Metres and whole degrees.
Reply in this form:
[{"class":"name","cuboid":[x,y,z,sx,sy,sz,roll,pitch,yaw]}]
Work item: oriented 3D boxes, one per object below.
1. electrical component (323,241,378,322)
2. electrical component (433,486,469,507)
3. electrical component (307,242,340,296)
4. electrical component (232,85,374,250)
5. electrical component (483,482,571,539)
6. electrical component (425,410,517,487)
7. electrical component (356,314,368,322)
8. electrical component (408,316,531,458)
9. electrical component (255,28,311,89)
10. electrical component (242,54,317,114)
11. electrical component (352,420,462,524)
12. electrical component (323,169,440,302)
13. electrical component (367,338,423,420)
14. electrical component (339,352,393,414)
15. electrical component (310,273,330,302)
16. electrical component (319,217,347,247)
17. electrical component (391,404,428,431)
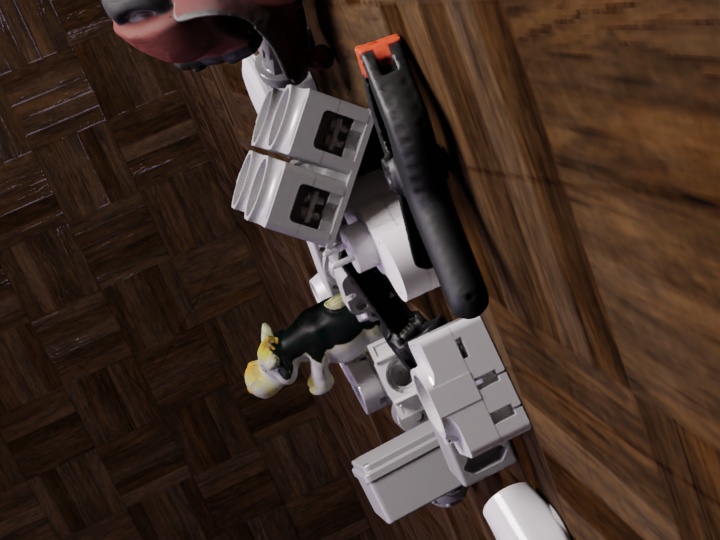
[{"class":"electrical component","cuboid":[0.000,0.000,0.983,0.057,0.058,0.078,52,164,49]},{"class":"electrical component","cuboid":[0.089,0.209,1.075,0.048,0.048,0.062,63,164,18]},{"class":"electrical component","cuboid":[-0.031,-0.029,1.127,0.075,0.047,0.083,-122,11,-48]},{"class":"electrical component","cuboid":[-0.052,-0.086,0.854,0.186,0.060,0.105,-147,75,-75]},{"class":"electrical component","cuboid":[0.132,0.212,0.809,0.077,0.044,0.079,59,169,39]},{"class":"electrical component","cuboid":[0.081,0.123,0.856,0.077,0.047,0.065,-143,30,-73]},{"class":"electrical component","cuboid":[0.004,0.015,1.055,0.040,0.040,0.078,133,112,-81]},{"class":"electrical component","cuboid":[0.073,0.083,0.766,0.089,0.056,0.050,65,172,2]},{"class":"electrical component","cuboid":[-0.066,-0.186,0.901,0.055,0.048,0.066,88,157,-50]},{"class":"electrical component","cuboid":[-0.072,-0.164,0.980,0.080,0.051,0.080,63,171,17]},{"class":"electrical component","cuboid":[0.054,0.177,0.975,0.056,0.109,0.108,63,172,4]},{"class":"electrical component","cuboid":[0.009,-0.021,0.807,0.138,0.074,0.052,54,166,54]},{"class":"electrical component","cuboid":[0.042,0.104,1.077,0.064,0.042,0.081,127,119,-85]},{"class":"electrical component","cuboid":[0.013,0.102,1.185,0.095,0.059,0.053,60,170,33]},{"class":"electrical component","cuboid":[-0.022,0.019,1.174,0.066,0.055,0.048,62,171,21]},{"class":"electrical component","cuboid":[-0.015,-0.048,0.942,0.048,0.055,0.066,66,172,-6]},{"class":"electrical component","cuboid":[0.053,0.148,1.136,0.078,0.040,0.040,-173,59,-81]}]
